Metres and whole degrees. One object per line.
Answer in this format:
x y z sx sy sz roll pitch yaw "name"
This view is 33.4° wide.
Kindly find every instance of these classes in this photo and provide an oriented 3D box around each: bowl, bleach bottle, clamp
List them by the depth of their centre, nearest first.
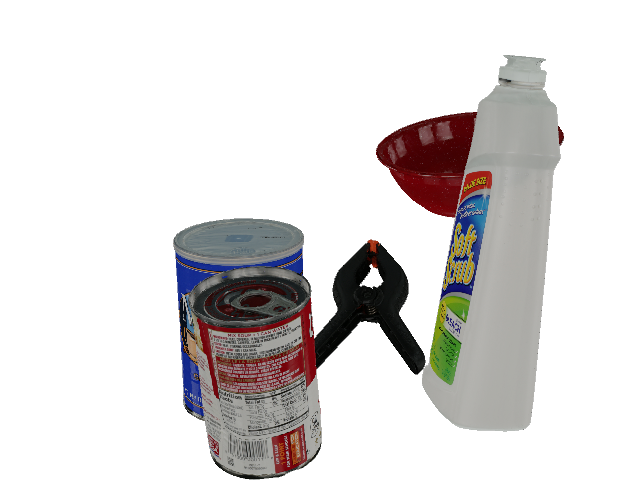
0.123 -0.001 0.740 0.068 0.251 0.102 3 13 -9 "bleach bottle"
0.132 -0.063 0.934 0.162 0.055 0.162 -8 23 3 "bowl"
0.059 0.071 1.092 0.120 0.171 0.039 11 -39 10 "clamp"

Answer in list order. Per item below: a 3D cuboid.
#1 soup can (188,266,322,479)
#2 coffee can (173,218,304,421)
-0.035 0.075 0.604 0.068 0.102 0.068 -4 24 2 "soup can"
-0.063 0.063 0.858 0.103 0.140 0.103 -1 17 0 "coffee can"
